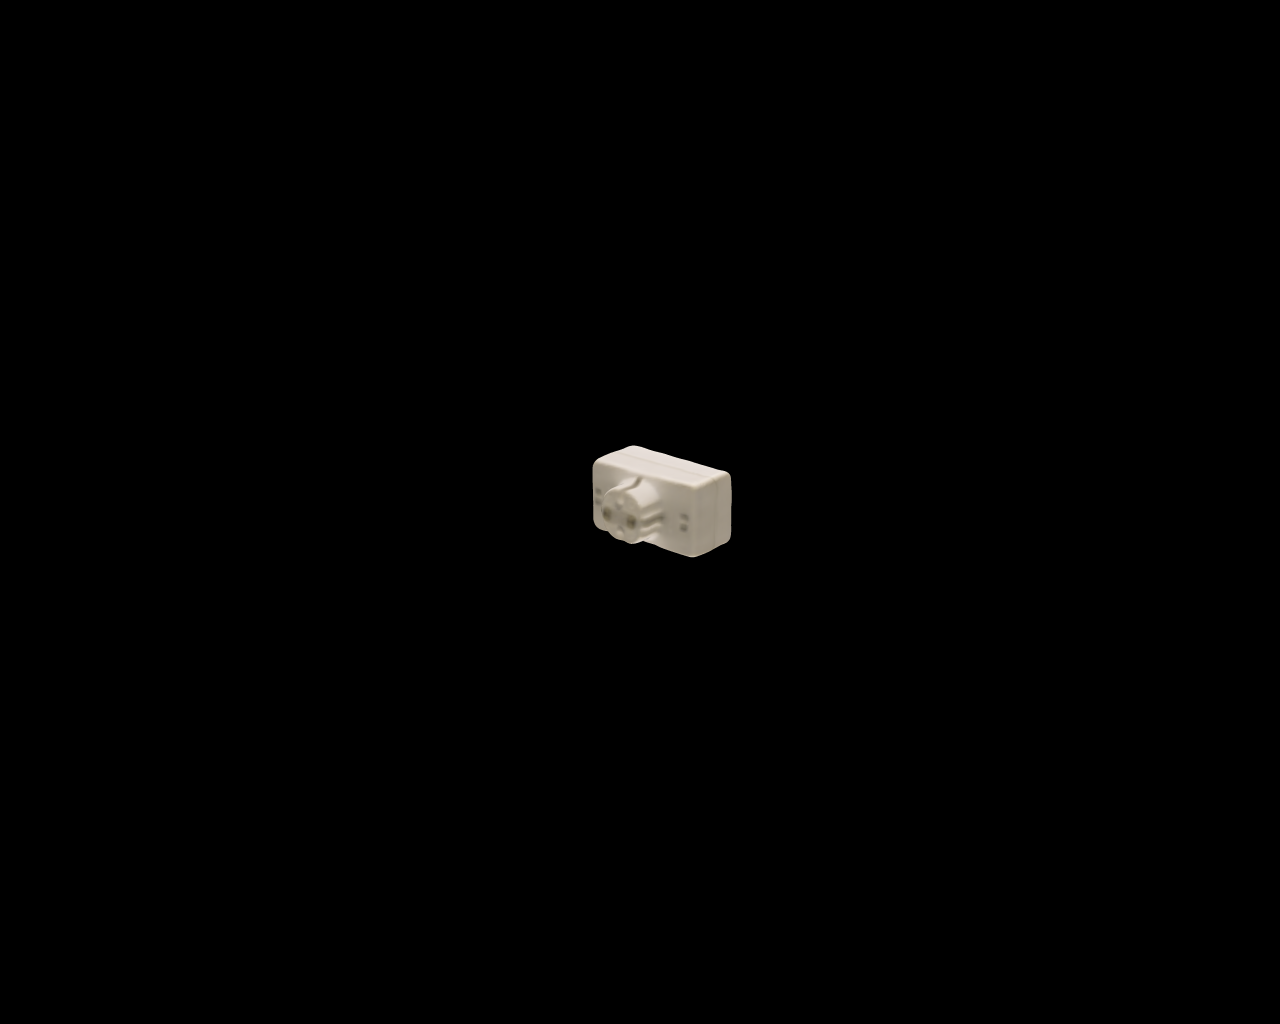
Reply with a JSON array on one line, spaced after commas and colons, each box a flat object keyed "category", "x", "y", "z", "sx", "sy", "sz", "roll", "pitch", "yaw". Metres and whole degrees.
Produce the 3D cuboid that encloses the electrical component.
[{"category": "electrical component", "x": 0.001, "y": -0.003, "z": 0.650, "sx": 0.083, "sy": 0.047, "sz": 0.076, "roll": 17, "pitch": 27, "yaw": 38}]
